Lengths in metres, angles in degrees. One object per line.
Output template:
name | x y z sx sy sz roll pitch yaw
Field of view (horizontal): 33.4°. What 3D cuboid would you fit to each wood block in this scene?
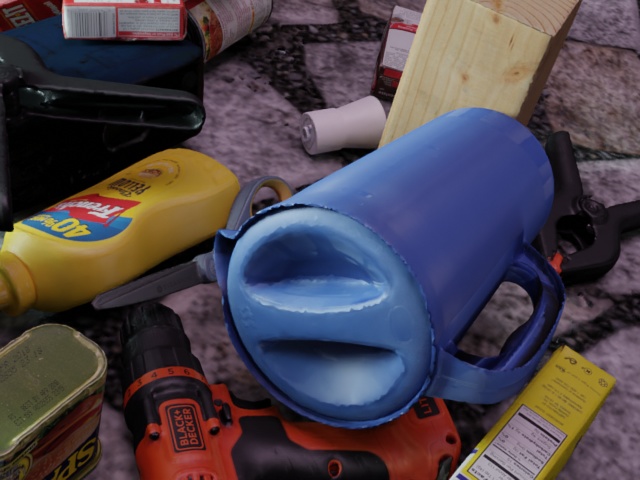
wood block | 0.108 -0.101 0.790 0.090 0.206 0.090 28 44 12

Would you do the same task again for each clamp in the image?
clamp | -0.187 -0.090 0.670 0.164 0.036 0.210 -28 50 -37
clamp | 0.206 -0.025 0.865 0.120 0.039 0.171 36 45 20

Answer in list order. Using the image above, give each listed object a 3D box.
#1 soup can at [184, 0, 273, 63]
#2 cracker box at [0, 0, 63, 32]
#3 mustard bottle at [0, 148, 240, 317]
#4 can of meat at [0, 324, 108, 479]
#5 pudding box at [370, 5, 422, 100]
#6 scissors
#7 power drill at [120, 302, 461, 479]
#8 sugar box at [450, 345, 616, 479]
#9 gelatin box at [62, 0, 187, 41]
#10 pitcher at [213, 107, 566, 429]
soup can | -0.096 -0.197 0.926 0.068 0.069 0.102 32 48 16
cracker box | -0.181 -0.274 0.871 0.213 0.072 0.164 -18 73 1
mustard bottle | -0.148 -0.001 0.705 0.096 0.058 0.191 18 37 39
can of meat | -0.162 0.104 0.576 0.057 0.084 0.101 32 44 17
pudding box | 0.099 -0.164 0.981 0.090 0.039 0.113 15 44 -2
scissors | -0.069 -0.001 0.690 0.201 0.016 0.096 6 77 -51
power drill | -0.023 0.104 0.644 0.187 0.057 0.184 -3 43 -18
sugar box | 0.102 0.144 0.613 0.048 0.093 0.176 33 45 17
gelatin box | -0.146 -0.175 0.799 0.089 0.030 0.073 -2 32 -11
pitcher | 0.066 0.006 0.652 0.242 0.145 0.149 -37 101 -52
